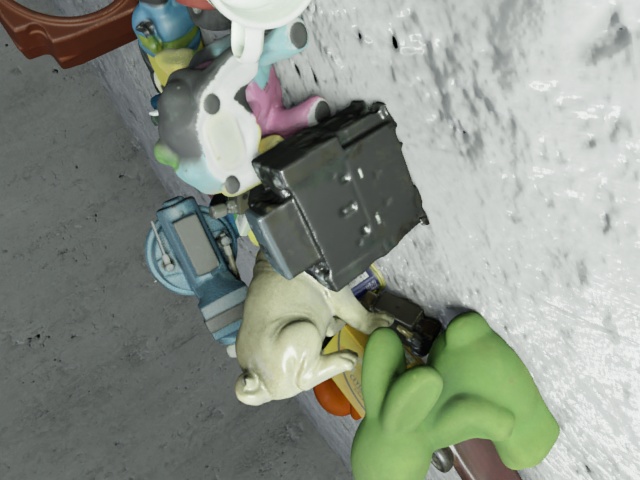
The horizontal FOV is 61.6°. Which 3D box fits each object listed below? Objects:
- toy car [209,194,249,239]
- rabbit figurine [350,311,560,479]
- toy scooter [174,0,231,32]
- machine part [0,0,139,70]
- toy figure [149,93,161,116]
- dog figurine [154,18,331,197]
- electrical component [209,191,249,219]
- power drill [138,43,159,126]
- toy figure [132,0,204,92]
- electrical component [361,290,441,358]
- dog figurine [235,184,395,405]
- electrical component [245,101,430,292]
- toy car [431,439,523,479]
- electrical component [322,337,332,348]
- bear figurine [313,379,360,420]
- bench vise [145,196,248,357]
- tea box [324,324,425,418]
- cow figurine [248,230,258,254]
[{"bbox_3d":[-0.085,-0.047,0.778,0.102,0.109,0.162,37,162,-36],"label":"toy car"},{"bbox_3d":[0.097,0.152,0.459,0.121,0.170,0.158,30,151,57],"label":"rabbit figurine"},{"bbox_3d":[-0.117,-0.267,0.447,0.184,0.075,0.135,52,164,34],"label":"toy scooter"},{"bbox_3d":[-0.325,-0.341,0.684,0.201,0.201,0.087,57,163,-2],"label":"machine part"},{"bbox_3d":[-0.178,-0.172,0.791,0.154,0.058,0.064,36,-166,-7],"label":"toy figure"},{"bbox_3d":[-0.105,-0.130,0.508,0.219,0.191,0.108,16,142,46],"label":"dog figurine"},{"bbox_3d":[-0.071,-0.056,0.543,0.021,0.094,0.063,33,134,40],"label":"electrical component"},{"bbox_3d":[-0.235,-0.223,0.914,0.232,0.086,0.207,57,158,-13],"label":"power drill"},{"bbox_3d":[-0.186,-0.245,0.689,0.089,0.082,0.180,51,162,26],"label":"toy figure"},{"bbox_3d":[0.082,0.092,0.593,0.102,0.045,0.078,27,153,29],"label":"electrical component"},{"bbox_3d":[-0.041,0.030,0.496,0.121,0.172,0.190,-20,102,40],"label":"dog figurine"},{"bbox_3d":[0.010,-0.030,0.423,0.058,0.134,0.114,25,146,59],"label":"electrical component"},{"bbox_3d":[0.183,0.255,0.564,0.202,0.089,0.053,54,161,2],"label":"toy car"},{"bbox_3d":[0.000,0.128,0.762,0.048,0.075,0.119,14,157,8],"label":"electrical component"},{"bbox_3d":[0.059,0.206,0.855,0.120,0.132,0.195,50,146,18],"label":"bear figurine"},{"bbox_3d":[-0.153,0.043,0.725,0.223,0.129,0.241,56,165,-17],"label":"bench vise"},{"bbox_3d":[0.089,0.181,0.662,0.098,0.068,0.170,2,-140,-49],"label":"tea box"},{"bbox_3d":[0.000,0.000,0.632,0.168,0.098,0.068,12,132,42],"label":"cow figurine"}]
